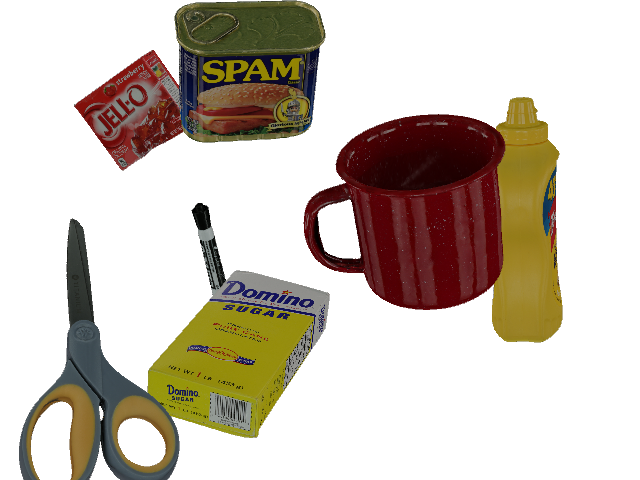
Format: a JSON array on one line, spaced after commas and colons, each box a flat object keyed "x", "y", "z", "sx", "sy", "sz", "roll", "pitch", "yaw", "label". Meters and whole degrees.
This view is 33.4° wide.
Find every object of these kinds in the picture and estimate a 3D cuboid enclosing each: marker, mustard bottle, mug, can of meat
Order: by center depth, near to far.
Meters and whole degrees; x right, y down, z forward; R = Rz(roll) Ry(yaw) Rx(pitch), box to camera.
[{"x": 0.049, "y": -0.012, "z": 0.603, "sx": 0.117, "sy": 0.081, "sz": 0.093, "roll": -13, "pitch": 31, "yaw": -4, "label": "mug"}, {"x": -0.052, "y": -0.119, "z": 0.758, "sx": 0.102, "sy": 0.057, "sz": 0.084, "roll": -4, "pitch": -43, "yaw": -10, "label": "can of meat"}, {"x": 0.166, "y": -0.020, "z": 0.869, "sx": 0.058, "sy": 0.191, "sz": 0.096, "roll": 0, "pitch": 17, "yaw": 17, "label": "mustard bottle"}, {"x": -0.124, "y": 0.012, "z": 1.204, "sx": 0.020, "sy": 0.121, "sz": 0.020, "roll": -8, "pitch": 29, "yaw": 4, "label": "marker"}]

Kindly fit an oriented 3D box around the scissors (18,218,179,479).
[{"x": -0.123, "y": 0.069, "z": 0.634, "sx": 0.096, "sy": 0.201, "sz": 0.016, "roll": 14, "pitch": -45, "yaw": -9, "label": "scissors"}]

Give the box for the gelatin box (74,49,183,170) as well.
[{"x": -0.163, "y": -0.114, "z": 0.944, "sx": 0.089, "sy": 0.073, "sz": 0.030, "roll": -27, "pitch": 15, "yaw": 28, "label": "gelatin box"}]

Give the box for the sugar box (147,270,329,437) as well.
[{"x": -0.063, "y": 0.087, "z": 0.883, "sx": 0.093, "sy": 0.048, "sz": 0.176, "roll": 14, "pitch": 31, "yaw": 13, "label": "sugar box"}]
